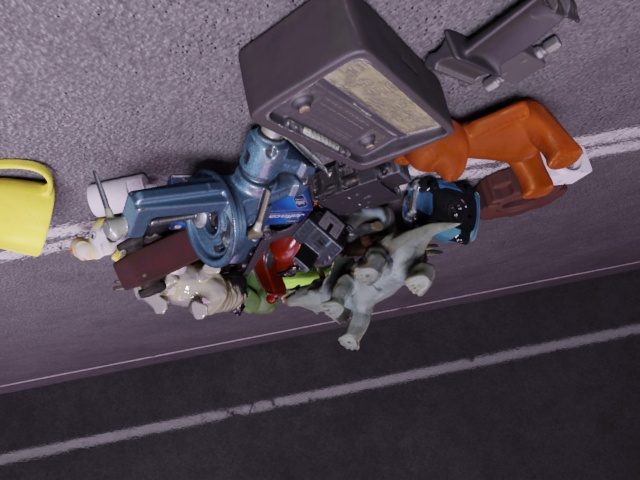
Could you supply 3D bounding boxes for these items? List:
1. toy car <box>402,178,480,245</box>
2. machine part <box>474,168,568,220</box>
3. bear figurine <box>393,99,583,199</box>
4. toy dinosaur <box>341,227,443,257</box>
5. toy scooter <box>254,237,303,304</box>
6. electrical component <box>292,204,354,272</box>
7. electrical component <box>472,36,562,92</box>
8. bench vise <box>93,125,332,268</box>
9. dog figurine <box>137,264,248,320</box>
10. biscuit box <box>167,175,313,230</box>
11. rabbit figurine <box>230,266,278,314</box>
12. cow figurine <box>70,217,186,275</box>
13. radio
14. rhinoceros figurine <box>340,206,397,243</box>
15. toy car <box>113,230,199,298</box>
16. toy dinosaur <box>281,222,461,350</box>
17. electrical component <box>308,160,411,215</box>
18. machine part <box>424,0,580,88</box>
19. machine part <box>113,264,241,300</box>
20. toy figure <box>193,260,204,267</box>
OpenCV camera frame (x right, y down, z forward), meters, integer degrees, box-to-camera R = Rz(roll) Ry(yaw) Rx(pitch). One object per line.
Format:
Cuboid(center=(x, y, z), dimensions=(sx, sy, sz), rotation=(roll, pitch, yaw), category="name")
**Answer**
Cuboid(center=(0.200, -0.049, 0.948), dimensions=(0.161, 0.109, 0.103), rotation=(9, 173, -31), category="toy car")
Cuboid(center=(0.370, -0.088, 1.013), dimensions=(0.179, 0.056, 0.179), rotation=(-12, 166, -3), category="machine part")
Cuboid(center=(0.202, -0.112, 0.686), dimensions=(0.196, 0.132, 0.120), rotation=(-15, 157, -11), category="bear figurine")
Cuboid(center=(0.154, 0.033, 1.196), dimensions=(0.199, 0.105, 0.471), rotation=(-12, 174, -15), category="toy dinosaur")
Cuboid(center=(-0.075, 0.041, 0.998), dimensions=(0.075, 0.135, 0.184), rotation=(7, 155, -44), category="toy scooter")
Cuboid(center=(-0.002, -0.002, 0.816), dimensions=(0.047, 0.075, 0.119), rotation=(-47, -179, 31), category="electrical component")
Cuboid(center=(0.211, -0.195, 0.586), dimensions=(0.063, 0.021, 0.094), rotation=(4, 158, -42), category="electrical component")
Cuboid(center=(-0.123, -0.047, 0.619), dimensions=(0.240, 0.129, 0.223), rotation=(-13, 154, -40), category="bench vise")
Cuboid(center=(-0.226, 0.082, 0.954), dimensions=(0.172, 0.121, 0.190), rotation=(25, 172, 9), category="dog figurine")
Cuboid(center=(-0.114, -0.055, 0.770), dimensions=(0.203, 0.059, 0.063), rotation=(-4, 163, -25), category="biscuit box")
Cuboid(center=(-0.161, 0.114, 1.162), dimensions=(0.159, 0.121, 0.170), rotation=(5, 151, 24), category="rabbit figurine")
Cuboid(center=(-0.275, -0.005, 0.794), dimensions=(0.167, 0.098, 0.068), rotation=(9, -168, -41), category="cow figurine")
Cuboid(center=(0.034, -0.144, 0.542), dimensions=(0.131, 0.073, 0.229), rotation=(-21, 161, 29), category="radio")
Cuboid(center=(0.063, -0.032, 0.953), dimensions=(0.190, 0.073, 0.112), rotation=(-1, 159, -34), category="rhinoceros figurine")
Cuboid(center=(-0.200, 0.010, 0.782), dimensions=(0.202, 0.089, 0.053), rotation=(-29, -166, -29), category="toy car")
Cuboid(center=(0.103, 0.052, 0.934), dimensions=(0.131, 0.192, 0.405), rotation=(42, 125, -15), category="toy dinosaur")
Cuboid(center=(0.062, -0.087, 0.792), dimensions=(0.134, 0.058, 0.115), rotation=(-18, 165, 24), category="electrical component")
Cuboid(center=(0.175, -0.197, 0.523), dimensions=(0.084, 0.039, 0.139), rotation=(15, 152, -38), category="machine part")
Cuboid(center=(-0.277, 0.067, 1.050), dimensions=(0.243, 0.079, 0.079), rotation=(-10, 164, -11), category="machine part")
Cuboid(center=(-0.262, 0.034, 0.990), dimensions=(0.154, 0.057, 0.064), rotation=(-10, -159, -13), category="toy figure")
